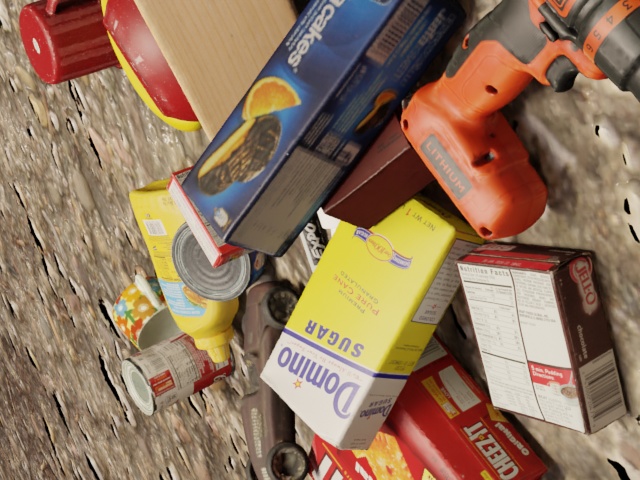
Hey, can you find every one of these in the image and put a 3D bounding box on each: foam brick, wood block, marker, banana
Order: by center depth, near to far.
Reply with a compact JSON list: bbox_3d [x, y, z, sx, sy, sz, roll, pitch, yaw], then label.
[{"bbox_3d":[0.036,-0.052,0.699,0.078,0.051,0.053,-36,58,26],"label":"foam brick"},{"bbox_3d":[-0.060,-0.139,0.716,0.206,0.091,0.090,63,-179,-36],"label":"wood block"},{"bbox_3d":[-0.006,0.001,0.887,0.020,0.020,0.121,3,114,58],"label":"marker"},{"bbox_3d":[-0.155,-0.167,0.994,0.198,0.037,0.070,53,130,18],"label":"banana"}]

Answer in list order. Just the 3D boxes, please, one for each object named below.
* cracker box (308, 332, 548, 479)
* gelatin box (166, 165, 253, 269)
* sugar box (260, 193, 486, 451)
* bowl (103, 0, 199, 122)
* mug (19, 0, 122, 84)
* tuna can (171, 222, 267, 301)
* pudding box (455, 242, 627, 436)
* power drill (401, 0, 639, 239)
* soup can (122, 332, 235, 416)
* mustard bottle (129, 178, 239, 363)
[{"bbox_3d":[0.071,0.179,0.841,0.164,0.072,0.214,51,149,26],"label":"cracker box"},{"bbox_3d":[-0.081,-0.029,0.932,0.089,0.073,0.030,57,150,15],"label":"gelatin box"},{"bbox_3d":[0.033,0.049,0.745,0.093,0.048,0.176,38,105,39],"label":"sugar box"},{"bbox_3d":[-0.129,-0.154,0.871,0.162,0.055,0.162,56,175,7],"label":"bowl"},{"bbox_3d":[-0.242,-0.211,1.052,0.093,0.081,0.117,54,149,21],"label":"mug"},{"bbox_3d":[-0.094,0.013,0.986,0.086,0.033,0.086,10,116,21],"label":"tuna can"},{"bbox_3d":[0.138,0.060,0.676,0.090,0.039,0.113,8,116,58],"label":"pudding box"},{"bbox_3d":[0.126,-0.080,0.574,0.184,0.057,0.188,58,148,20],"label":"power drill"},{"bbox_3d":[-0.152,0.136,1.143,0.069,0.102,0.068,38,141,39],"label":"soup can"},{"bbox_3d":[-0.127,0.034,1.070,0.096,0.058,0.191,0,112,48],"label":"mustard bottle"}]
